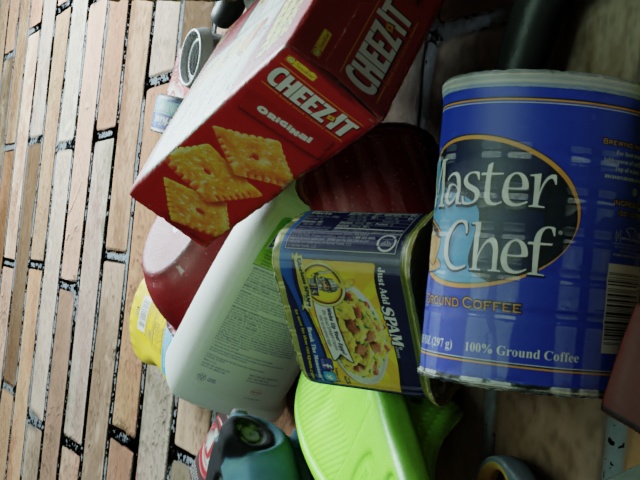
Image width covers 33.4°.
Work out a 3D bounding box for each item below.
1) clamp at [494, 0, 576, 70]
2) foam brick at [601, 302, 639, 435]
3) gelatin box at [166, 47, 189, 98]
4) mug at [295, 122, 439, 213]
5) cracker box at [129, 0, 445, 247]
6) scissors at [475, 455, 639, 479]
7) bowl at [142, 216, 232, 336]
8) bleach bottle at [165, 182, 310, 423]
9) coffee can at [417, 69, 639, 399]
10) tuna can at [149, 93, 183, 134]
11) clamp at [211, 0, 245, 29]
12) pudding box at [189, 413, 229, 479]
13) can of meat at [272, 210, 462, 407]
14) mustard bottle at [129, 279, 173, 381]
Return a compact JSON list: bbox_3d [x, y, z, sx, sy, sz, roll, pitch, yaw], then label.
[{"bbox_3d":[0.122,-0.146,0.571,0.210,0.036,0.164,-47,43,45],"label":"clamp"},{"bbox_3d":[0.164,0.062,0.431,0.078,0.052,0.051,32,112,59],"label":"foam brick"},{"bbox_3d":[-0.125,-0.138,1.048,0.089,0.030,0.073,56,132,52],"label":"gelatin box"},{"bbox_3d":[0.049,-0.016,0.643,0.117,0.093,0.081,-27,59,18],"label":"mug"},{"bbox_3d":[-0.015,-0.103,0.640,0.214,0.072,0.164,-30,29,54],"label":"cracker box"},{"bbox_3d":[0.112,0.120,0.516,0.202,0.016,0.096,108,160,-45],"label":"scissors"},{"bbox_3d":[-0.099,0.001,0.882,0.162,0.055,0.162,-37,35,32],"label":"bowl"},{"bbox_3d":[-0.019,0.018,0.760,0.251,0.102,0.068,-58,27,28],"label":"bleach bottle"},{"bbox_3d":[0.103,-0.001,0.506,0.103,0.102,0.140,2,86,62],"label":"coffee can"},{"bbox_3d":[-0.105,-0.105,0.944,0.086,0.086,0.034,24,104,61],"label":"tuna can"},{"bbox_3d":[-0.049,-0.254,0.916,0.172,0.039,0.120,-15,68,63],"label":"clamp"},{"bbox_3d":[-0.066,0.200,0.852,0.090,0.039,0.113,-63,33,33],"label":"pudding box"},{"bbox_3d":[0.029,0.034,0.571,0.084,0.057,0.102,3,118,31],"label":"can of meat"},{"bbox_3d":[-0.114,0.084,0.948,0.192,0.058,0.096,22,97,62],"label":"mustard bottle"}]
